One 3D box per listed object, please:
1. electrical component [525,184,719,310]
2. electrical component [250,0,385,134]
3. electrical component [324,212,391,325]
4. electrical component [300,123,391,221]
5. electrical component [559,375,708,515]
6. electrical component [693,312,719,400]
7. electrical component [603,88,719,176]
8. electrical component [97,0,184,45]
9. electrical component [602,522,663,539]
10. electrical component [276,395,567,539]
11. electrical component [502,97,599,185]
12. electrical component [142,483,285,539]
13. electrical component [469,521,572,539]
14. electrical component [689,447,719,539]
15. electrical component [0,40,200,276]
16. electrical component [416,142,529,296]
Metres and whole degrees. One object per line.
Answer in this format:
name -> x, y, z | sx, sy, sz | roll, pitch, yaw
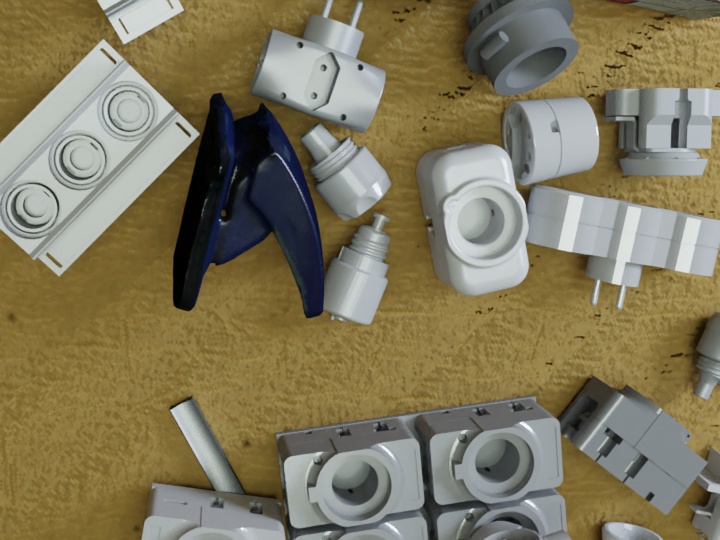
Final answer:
electrical component -> 0.176, -0.010, 0.735 | 0.138, 0.052, 0.073 | 10, 97, -12
electrical component -> -0.021, -0.137, 0.685 | 0.077, 0.043, 0.079 | 18, 95, -12
electrical component -> 0.000, 0.000, 0.712 | 0.040, 0.040, 0.078 | 21, 94, -13
electrical component -> -0.013, -0.066, 0.697 | 0.043, 0.043, 0.062 | -40, 102, -2
electrical component -> 0.193, 0.120, 0.759 | 0.089, 0.050, 0.055 | 37, 91, -13
electrical component -> 0.257, 0.063, 0.770 | 0.035, 0.035, 0.061 | 22, 97, -13
electrical component -> 0.205, -0.092, 0.725 | 0.078, 0.058, 0.057 | -1, 96, -10
electrical component -> -0.145, -0.180, 0.646 | 0.042, 0.064, 0.081 | -31, 103, -5
electrical component -> 0.192, 0.216, 0.777 | 0.045, 0.045, 0.055 | 9, 98, -11
electrical component -> 0.043, 0.157, 0.734 | 0.186, 0.060, 0.105 | -7, 100, -9
electrical component -> 0.127, -0.087, 0.714 | 0.047, 0.055, 0.055 | -10, 100, -12
electrical component -> -0.107, 0.228, 0.712 | 0.089, 0.061, 0.150 | 10, 100, -9
electrical component -> 0.115, 0.187, 0.679 | 0.079, 0.077, 0.044 | -16, 102, -8
electrical component -> 0.277, 0.170, 0.787 | 0.081, 0.042, 0.063 | 13, 100, -11
electrical component -> -0.170, -0.069, 0.659 | 0.121, 0.063, 0.079 | -45, 103, -1
electrical component -> 0.075, -0.034, 0.710 | 0.054, 0.059, 0.095 | -13, 101, -8
